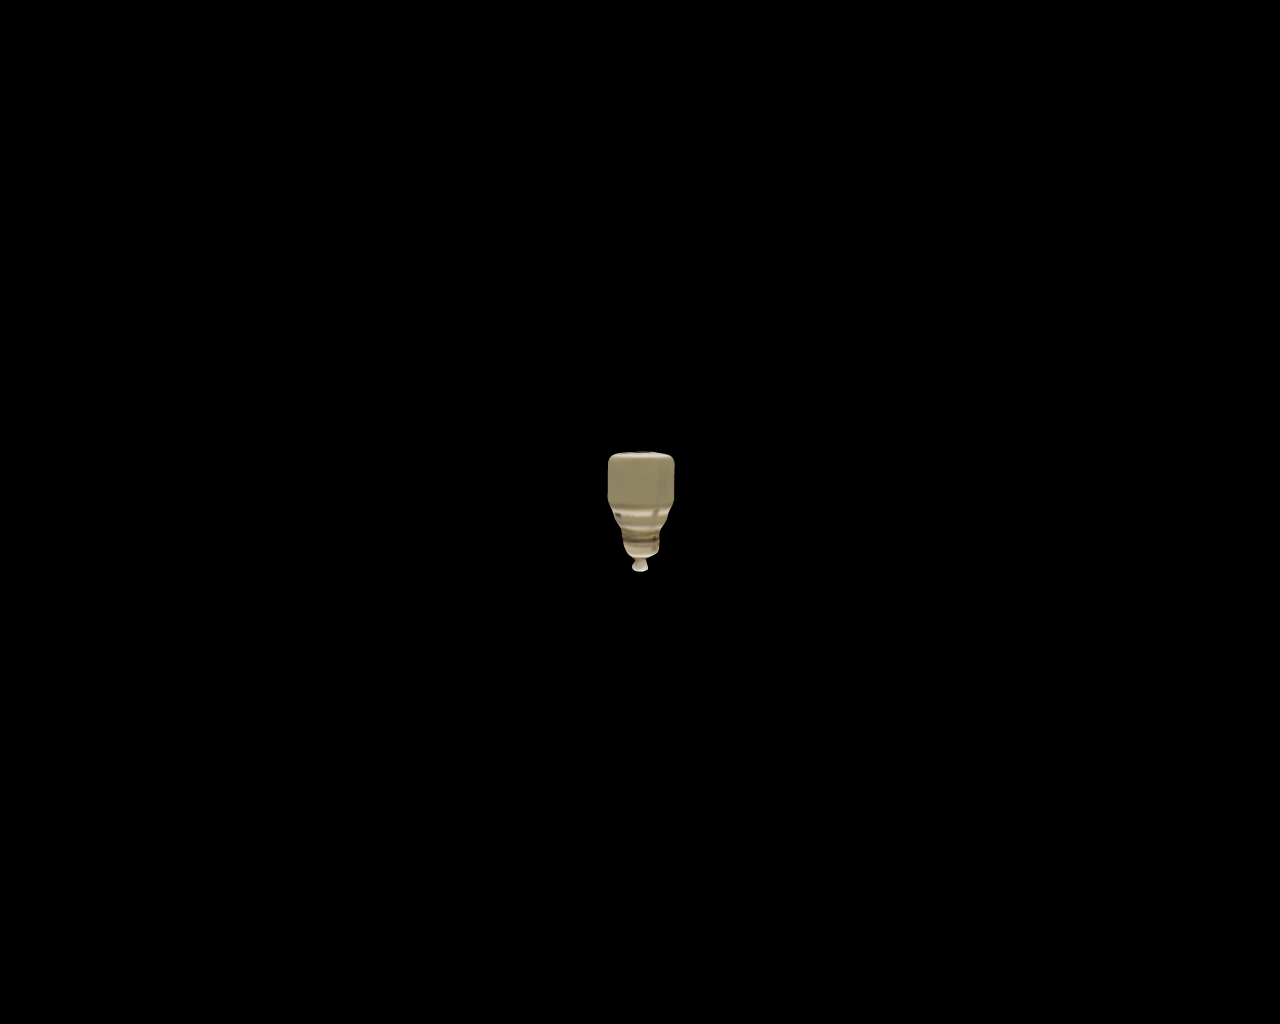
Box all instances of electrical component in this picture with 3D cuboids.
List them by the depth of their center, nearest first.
[{"bbox_3d":[0.001,-0.003,0.650,0.040,0.078,0.040,0,7,0],"label":"electrical component"}]
